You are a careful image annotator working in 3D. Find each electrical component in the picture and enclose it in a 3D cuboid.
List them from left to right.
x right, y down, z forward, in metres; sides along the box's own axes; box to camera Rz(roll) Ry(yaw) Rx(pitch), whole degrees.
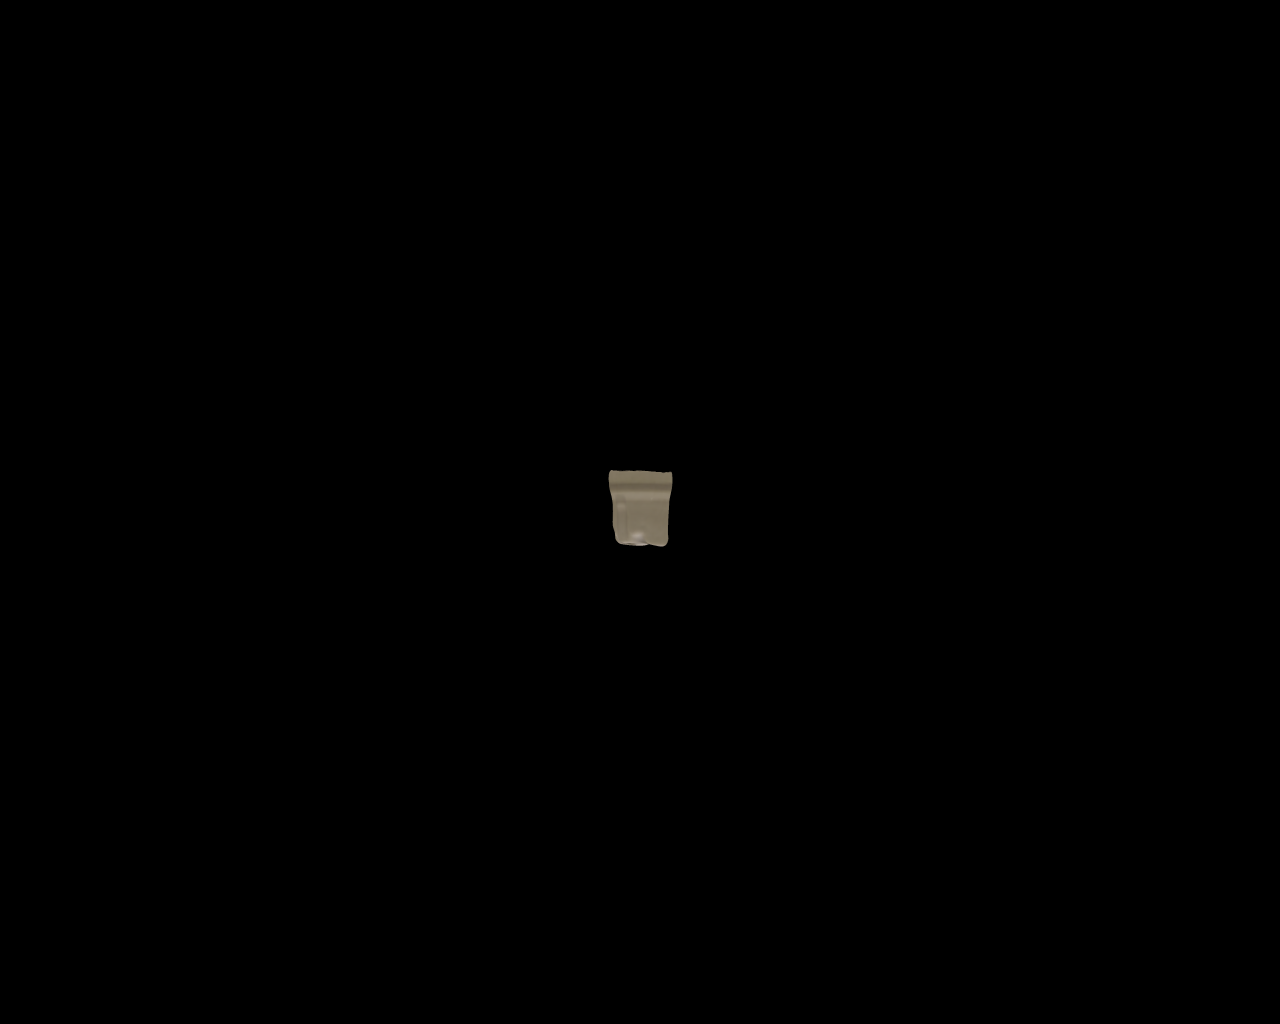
[{"bbox_3d":[0.001,-0.003,0.650,0.040,0.046,0.040,0,0,0],"label":"electrical component"}]
